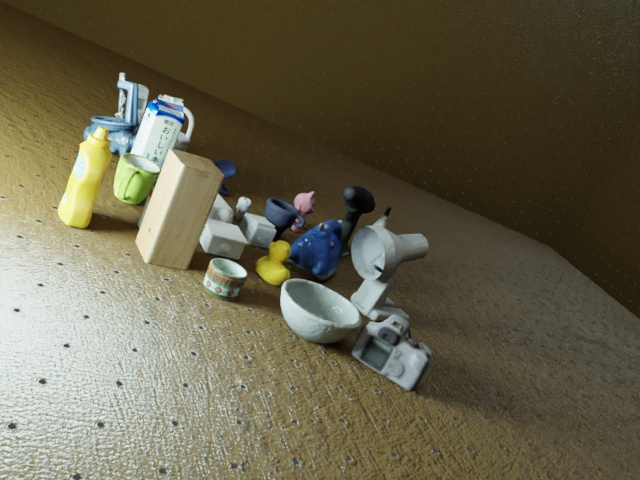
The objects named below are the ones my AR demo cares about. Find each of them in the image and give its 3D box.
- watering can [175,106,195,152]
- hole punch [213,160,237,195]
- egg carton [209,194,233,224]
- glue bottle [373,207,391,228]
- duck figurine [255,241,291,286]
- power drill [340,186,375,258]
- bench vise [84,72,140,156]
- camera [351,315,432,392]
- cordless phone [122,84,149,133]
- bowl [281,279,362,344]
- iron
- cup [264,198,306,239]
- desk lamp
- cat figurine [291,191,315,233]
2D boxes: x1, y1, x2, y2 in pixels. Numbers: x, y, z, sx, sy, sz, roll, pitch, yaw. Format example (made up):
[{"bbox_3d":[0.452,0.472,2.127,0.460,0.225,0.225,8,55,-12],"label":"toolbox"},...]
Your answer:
[{"bbox_3d":[-0.408,-0.276,1.579,0.101,0.194,0.172,12,22,-39],"label":"watering can"},{"bbox_3d":[-0.303,-0.192,1.659,0.101,0.091,0.108,15,20,-33],"label":"hole punch"},{"bbox_3d":[-0.274,-0.071,1.379,0.108,0.069,0.149,11,22,-40],"label":"egg carton"},{"bbox_3d":[0.167,-0.021,1.689,0.037,0.173,0.078,32,18,21],"label":"glue bottle"},{"bbox_3d":[-0.093,0.045,1.268,0.078,0.086,0.104,15,20,-33],"label":"duck figurine"},{"bbox_3d":[0.082,-0.058,1.618,0.075,0.208,0.230,30,17,15],"label":"power drill"},{"bbox_3d":[-0.499,-0.314,1.516,0.208,0.219,0.121,22,17,-12],"label":"bench vise"},{"bbox_3d":[0.155,0.203,1.130,0.143,0.101,0.137,30,17,14],"label":"camera"},{"bbox_3d":[-0.513,-0.355,1.677,0.094,0.185,0.148,35,19,29],"label":"cordless phone"},{"bbox_3d":[-0.009,0.148,1.101,0.167,0.074,0.167,24,17,-7],"label":"bowl"},{"bbox_3d":[0.013,0.005,1.444,0.118,0.141,0.259,30,17,12],"label":"iron"},{"bbox_3d":[-0.101,-0.045,1.508,0.117,0.095,0.092,29,17,9],"label":"cup"},{"bbox_3d":[0.151,0.073,1.317,0.204,0.213,0.117,10,23,-41],"label":"desk lamp"},{"bbox_3d":[-0.055,-0.094,1.681,0.067,0.117,0.128,28,17,6],"label":"cat figurine"}]
